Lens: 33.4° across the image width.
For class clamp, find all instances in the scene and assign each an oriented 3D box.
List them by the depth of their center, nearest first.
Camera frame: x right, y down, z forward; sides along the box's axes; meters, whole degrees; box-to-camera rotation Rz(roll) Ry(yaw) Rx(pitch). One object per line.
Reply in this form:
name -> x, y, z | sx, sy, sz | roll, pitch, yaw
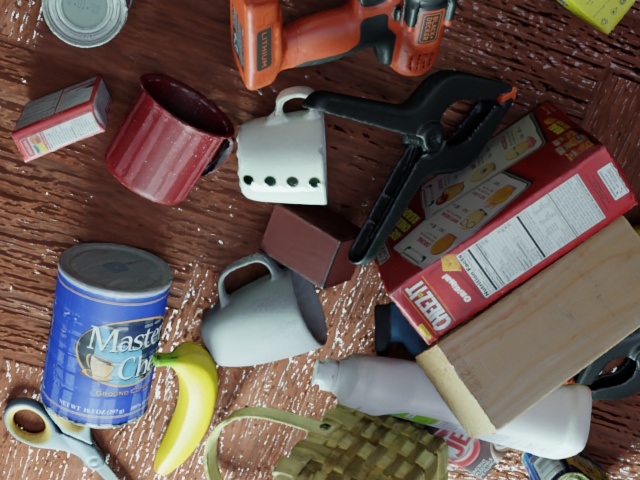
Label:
clamp -> 0.082, -0.096, 0.926 | 0.209, 0.036, 0.164 | -36, 124, -18
clamp -> 0.335, 0.115, 1.085 | 0.172, 0.039, 0.120 | -41, 105, 15

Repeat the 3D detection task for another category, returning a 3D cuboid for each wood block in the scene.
wood block -> 0.198, 0.078, 0.941 | 0.206, 0.091, 0.090 | -33, 82, -14

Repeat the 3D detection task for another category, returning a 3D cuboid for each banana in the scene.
banana -> -0.132, 0.157, 1.034 | 0.069, 0.037, 0.198 | -17, 139, -22

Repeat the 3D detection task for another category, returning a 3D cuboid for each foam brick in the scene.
foam brick -> -0.006, 0.001, 0.975 | 0.078, 0.052, 0.051 | 32, 114, 25

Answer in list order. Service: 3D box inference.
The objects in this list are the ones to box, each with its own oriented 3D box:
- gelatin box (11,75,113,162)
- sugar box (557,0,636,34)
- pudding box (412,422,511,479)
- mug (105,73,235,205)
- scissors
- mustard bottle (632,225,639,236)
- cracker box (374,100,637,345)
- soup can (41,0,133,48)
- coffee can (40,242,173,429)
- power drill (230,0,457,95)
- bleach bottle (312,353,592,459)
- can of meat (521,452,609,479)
gelatin box -> -0.217, -0.104, 0.909 | 0.073, 0.089, 0.030 | -21, 114, 3
sugar box -> 0.178, -0.248, 0.889 | 0.176, 0.093, 0.048 | 34, 105, -17
pudding box -> 0.161, 0.179, 1.091 | 0.090, 0.039, 0.113 | 31, 105, -16
mug -> -0.126, -0.084, 0.936 | 0.117, 0.093, 0.082 | 10, 122, -49
scissors -> -0.249, 0.221, 1.079 | 0.096, 0.016, 0.202 | -15, 113, 2
mustard bottle -> 0.319, 0.028, 1.015 | 0.192, 0.058, 0.096 | -33, 82, 33
cracker box -> 0.152, -0.020, 0.942 | 0.214, 0.164, 0.072 | -35, 110, 8
soup can -> -0.186, -0.199, 0.866 | 0.068, 0.102, 0.068 | -2, 113, -6
coffee can -> -0.198, 0.086, 0.982 | 0.102, 0.103, 0.140 | 10, 111, -10
power drill -> 0.023, -0.195, 0.861 | 0.187, 0.057, 0.184 | -11, 145, -12
bleach bottle -> 0.118, 0.149, 1.006 | 0.250, 0.103, 0.068 | 13, 71, -5
can of meat -> 0.264, 0.257, 1.110 | 0.102, 0.084, 0.057 | 36, 105, -18
